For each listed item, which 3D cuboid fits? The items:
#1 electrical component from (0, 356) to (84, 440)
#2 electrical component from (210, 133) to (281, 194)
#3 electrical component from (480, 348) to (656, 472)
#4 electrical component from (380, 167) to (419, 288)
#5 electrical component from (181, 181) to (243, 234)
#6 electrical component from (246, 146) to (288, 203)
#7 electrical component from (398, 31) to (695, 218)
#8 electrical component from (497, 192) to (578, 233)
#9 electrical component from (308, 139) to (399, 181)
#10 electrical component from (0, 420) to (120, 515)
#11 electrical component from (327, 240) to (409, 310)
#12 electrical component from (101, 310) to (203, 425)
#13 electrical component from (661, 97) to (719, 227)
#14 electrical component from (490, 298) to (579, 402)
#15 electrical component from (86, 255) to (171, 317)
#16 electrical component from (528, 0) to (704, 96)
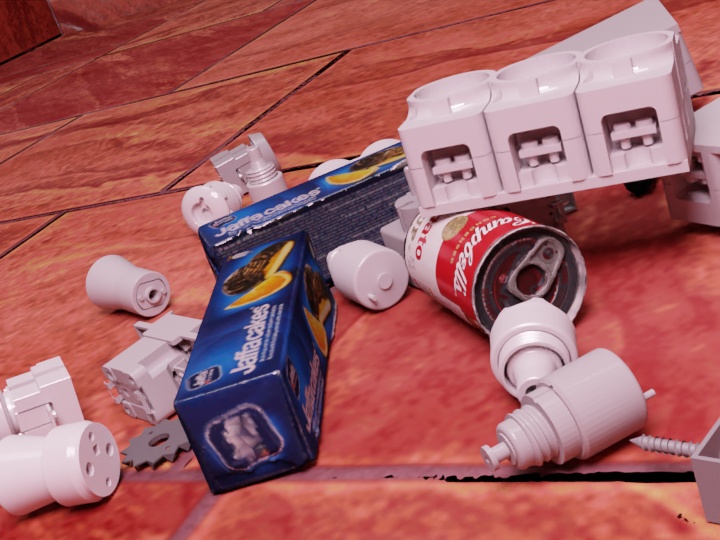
[{"bbox_3d":[-0.209,0.086,0.680,0.055,0.048,0.066,-19,20,-19],"label":"electrical component"},{"bbox_3d":[-0.111,-0.102,1.048,0.055,0.048,0.066,-30,22,-5],"label":"electrical component"},{"bbox_3d":[0.089,0.065,0.473,0.078,0.040,0.040,-26,22,-14],"label":"electrical component"},{"bbox_3d":[0.046,-0.030,0.692,0.047,0.076,0.066,-27,23,-18],"label":"electrical component"},{"bbox_3d":[-0.126,-0.059,0.959,0.048,0.048,0.062,-9,17,26],"label":"electrical component"},{"bbox_3d":[-0.084,-0.079,0.944,0.035,0.061,0.035,-17,22,7],"label":"electrical component"},{"bbox_3d":[0.107,-0.086,0.611,0.150,0.061,0.089,-9,21,23],"label":"electrical component"},{"bbox_3d":[0.105,-0.041,0.715,0.081,0.042,0.063,-21,25,1],"label":"electrical component"},{"bbox_3d":[0.023,-0.079,0.862,0.138,0.052,0.073,-21,21,-3],"label":"electrical component"},{"bbox_3d":[-0.166,0.108,0.589,0.055,0.045,0.045,-13,22,17],"label":"electrical component"},{"bbox_3d":[0.000,0.000,0.708,0.040,0.040,0.078,-28,23,-19],"label":"electrical component"},{"bbox_3d":[-0.120,0.061,0.666,0.064,0.042,0.081,-39,26,-31],"label":"electrical component"},{"bbox_3d":[0.279,-0.084,0.637,0.186,0.060,0.105,-30,23,-23],"label":"electrical component"},{"bbox_3d":[0.085,0.044,0.524,0.043,0.043,0.062,-15,23,14],"label":"electrical component"},{"bbox_3d":[-0.177,0.014,0.832,0.044,0.044,0.065,-35,30,-33],"label":"electrical component"},{"bbox_3d":[0.174,-0.137,0.822,0.150,0.061,0.089,-25,23,15],"label":"electrical component"}]
